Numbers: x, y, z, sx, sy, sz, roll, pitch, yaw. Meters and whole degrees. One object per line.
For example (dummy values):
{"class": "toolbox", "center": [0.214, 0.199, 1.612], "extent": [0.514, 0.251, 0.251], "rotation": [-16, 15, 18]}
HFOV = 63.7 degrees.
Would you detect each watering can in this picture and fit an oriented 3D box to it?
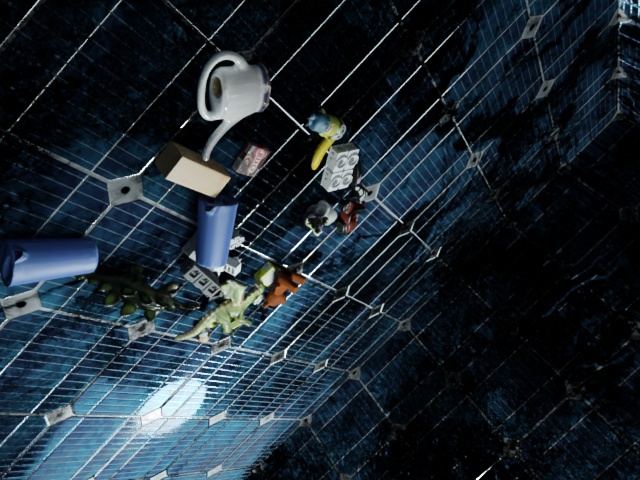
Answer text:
{"class": "watering can", "center": [-0.260, -0.398, 1.524], "extent": [0.226, 0.106, 0.339], "rotation": [-19, 140, -32]}

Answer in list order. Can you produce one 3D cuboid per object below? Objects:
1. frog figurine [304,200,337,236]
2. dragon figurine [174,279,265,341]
{"class": "frog figurine", "center": [0.007, -0.109, 2.159], "extent": [0.163, 0.123, 0.134], "rotation": [-58, 160, -52]}
{"class": "dragon figurine", "center": [-0.390, 0.262, 2.092], "extent": [0.413, 0.123, 0.238], "rotation": [-13, 121, -41]}
